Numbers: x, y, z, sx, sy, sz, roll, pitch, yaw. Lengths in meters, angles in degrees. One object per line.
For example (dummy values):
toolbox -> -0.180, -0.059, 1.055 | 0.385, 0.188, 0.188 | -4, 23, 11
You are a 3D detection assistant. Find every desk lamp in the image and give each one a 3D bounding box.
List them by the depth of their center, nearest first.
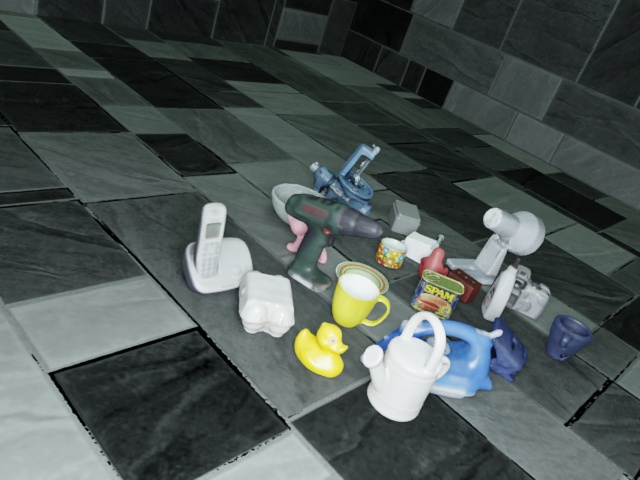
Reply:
desk lamp -> 0.482, 0.012, 1.554 | 0.204, 0.213, 0.117 | 3, 32, -30

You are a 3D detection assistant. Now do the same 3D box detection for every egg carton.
egg carton -> -0.106, 0.121, 1.116 | 0.107, 0.069, 0.150 | 12, 28, -16

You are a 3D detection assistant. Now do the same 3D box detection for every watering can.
watering can -> 0.155, 0.212, 0.988 | 0.173, 0.194, 0.100 | -11, 40, -45

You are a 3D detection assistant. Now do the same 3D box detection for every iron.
iron -> 0.220, 0.206, 1.101 | 0.259, 0.141, 0.118 | 14, 28, -13

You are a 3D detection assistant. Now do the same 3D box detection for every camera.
camera -> 0.537, 0.119, 1.520 | 0.143, 0.101, 0.137 | 27, 28, 13

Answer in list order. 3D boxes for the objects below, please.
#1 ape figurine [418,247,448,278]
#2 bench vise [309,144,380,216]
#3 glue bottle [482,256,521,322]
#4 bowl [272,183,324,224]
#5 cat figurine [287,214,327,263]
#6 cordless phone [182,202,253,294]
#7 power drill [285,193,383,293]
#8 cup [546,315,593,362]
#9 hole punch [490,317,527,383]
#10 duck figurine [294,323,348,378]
ape figurine -> 0.295, 0.061, 1.472 | 0.077, 0.092, 0.076 | 37, 32, 30
bench vise -> 0.073, -0.186, 1.634 | 0.207, 0.220, 0.121 | 17, 27, -6
glue bottle -> 0.444, 0.112, 1.390 | 0.037, 0.173, 0.078 | 19, 27, -1
bowl -> -0.056, -0.079, 1.511 | 0.167, 0.075, 0.167 | 16, 27, -8
cat figurine -> -0.028, -0.018, 1.371 | 0.127, 0.118, 0.067 | 36, 31, 28
cordless phone -> -0.191, 0.010, 1.135 | 0.148, 0.185, 0.094 | -11, 40, -45
power drill -> 0.012, 0.004, 1.256 | 0.229, 0.208, 0.076 | 31, 29, 21
cup -> 0.563, 0.239, 1.323 | 0.091, 0.095, 0.118 | 33, 30, 24
hole punch -> 0.397, 0.232, 1.229 | 0.101, 0.091, 0.109 | 27, 28, 13
duck figurine -> 0.006, 0.189, 1.049 | 0.104, 0.086, 0.078 | 34, 30, 25
